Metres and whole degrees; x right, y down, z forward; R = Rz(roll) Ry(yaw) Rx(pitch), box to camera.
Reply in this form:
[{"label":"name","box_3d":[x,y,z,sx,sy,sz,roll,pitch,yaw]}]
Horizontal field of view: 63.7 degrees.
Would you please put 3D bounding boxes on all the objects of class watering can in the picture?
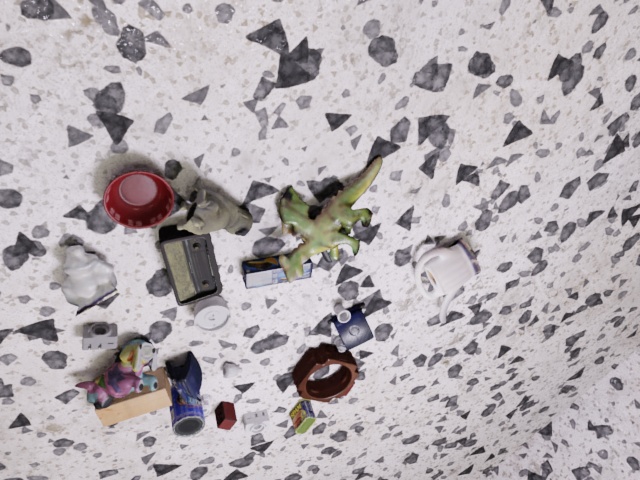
[{"label":"watering can","box_3d":[0.441,0.134,1.747,0.224,0.106,0.341,-32,129,0]}]

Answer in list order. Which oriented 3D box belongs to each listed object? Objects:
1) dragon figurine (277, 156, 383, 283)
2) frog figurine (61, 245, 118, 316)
[{"label":"dragon figurine","box_3d":[0.004,-0.071,1.414,0.242,0.123,0.410,18,92,-21]},{"label":"frog figurine","box_3d":[-0.595,0.090,1.304,0.137,0.123,0.159,-28,95,10]}]
